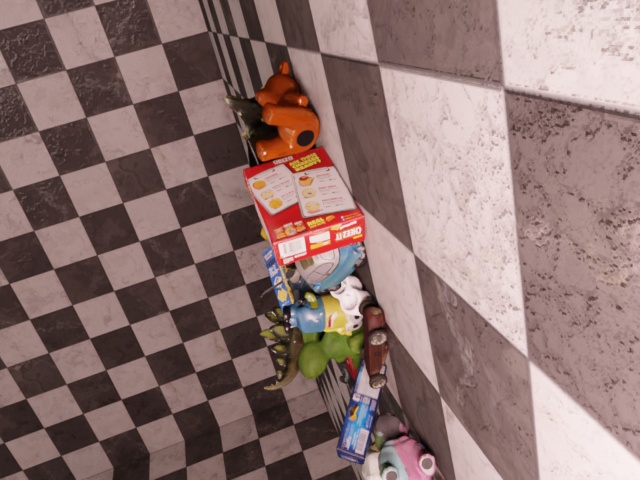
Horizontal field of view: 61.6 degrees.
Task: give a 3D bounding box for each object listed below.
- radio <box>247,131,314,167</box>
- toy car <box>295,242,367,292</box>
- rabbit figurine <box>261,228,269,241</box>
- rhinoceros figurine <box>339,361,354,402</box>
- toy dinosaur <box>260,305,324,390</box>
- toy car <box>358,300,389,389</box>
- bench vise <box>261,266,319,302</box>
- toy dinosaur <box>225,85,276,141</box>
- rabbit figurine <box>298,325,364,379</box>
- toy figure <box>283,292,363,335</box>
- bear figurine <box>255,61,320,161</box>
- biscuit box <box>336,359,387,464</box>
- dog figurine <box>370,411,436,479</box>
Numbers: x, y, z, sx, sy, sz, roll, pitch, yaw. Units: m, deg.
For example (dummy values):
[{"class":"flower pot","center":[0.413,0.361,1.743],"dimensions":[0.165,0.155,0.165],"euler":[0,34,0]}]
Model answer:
[{"class":"radio","center":[-0.088,-0.177,1.202],"dimensions":[0.229,0.131,0.073],"euler":[128,123,-80]},{"class":"toy car","center":[0.007,0.035,1.015],"dimensions":[0.161,0.103,0.109],"euler":[-39,64,45]},{"class":"rabbit figurine","center":[-0.085,-0.056,1.494],"dimensions":[0.173,0.122,0.162],"euler":[35,-142,-57]},{"class":"rhinoceros figurine","center":[0.086,0.350,1.450],"dimensions":[0.112,0.073,0.190],"euler":[81,167,-56]},{"class":"toy dinosaur","center":[-0.058,0.254,1.447],"dimensions":[0.472,0.198,0.105],"euler":[-86,22,-64]},{"class":"toy car","center":[0.109,0.207,1.054],"dimensions":[0.089,0.053,0.201],"euler":[-111,11,-51]},{"class":"bench vise","center":[-0.033,0.073,1.313],"dimensions":[0.223,0.129,0.241],"euler":[27,-138,-47]},{"class":"toy dinosaur","center":[-0.124,-0.246,1.375],"dimensions":[0.404,0.131,0.192],"euler":[73,174,-61]},{"class":"rabbit figurine","center":[0.018,0.235,1.217],"dimensions":[0.159,0.170,0.121],"euler":[52,164,30]},{"class":"toy figure","center":[0.009,0.150,1.135],"dimensions":[0.082,0.180,0.089],"euler":[101,163,-55]},{"class":"bear figurine","center":[-0.080,-0.253,1.028],"dimensions":[0.196,0.132,0.120],"euler":[60,146,33]},{"class":"biscuit box","center":[0.089,0.358,1.128],"dimensions":[0.062,0.059,0.203],"euler":[85,-159,-57]},{"class":"dog figurine","center":[0.166,0.446,1.057],"dimensions":[0.219,0.108,0.191],"euler":[-176,65,-85]}]
